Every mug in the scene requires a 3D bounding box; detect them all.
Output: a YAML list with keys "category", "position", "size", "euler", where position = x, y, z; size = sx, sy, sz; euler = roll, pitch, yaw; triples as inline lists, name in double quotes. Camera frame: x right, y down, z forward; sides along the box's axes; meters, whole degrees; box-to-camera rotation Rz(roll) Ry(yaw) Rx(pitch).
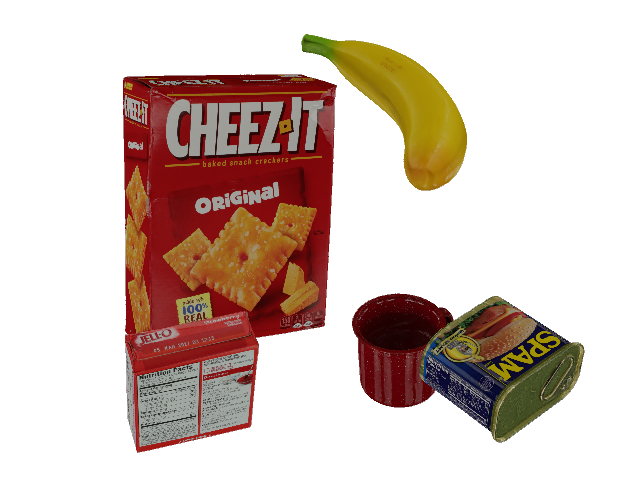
- category: "mug"
  position: [0.089, 0.109, 1.084]
  size: [0.117, 0.081, 0.093]
  euler: [-27, 42, -29]

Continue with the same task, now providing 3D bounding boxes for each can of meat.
- category: "can of meat"
  position: [0.141, 0.097, 0.837]
  size: [0.101, 0.057, 0.084]
  euler: [-27, 44, -32]

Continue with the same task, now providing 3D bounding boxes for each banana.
- category: "banana"
  position: [0.050, -0.081, 0.661]
  size: [0.069, 0.037, 0.198]
  euler: [-9, 33, -18]

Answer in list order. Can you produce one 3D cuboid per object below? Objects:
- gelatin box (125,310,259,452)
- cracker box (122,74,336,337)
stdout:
- category: "gelatin box"
  position: [-0.077, 0.084, 0.631]
  size: [0.073, 0.030, 0.089]
  euler: [-11, -40, -17]
- category: "cracker box"
  position: [-0.074, -0.025, 0.873]
  size: [0.163, 0.214, 0.072]
  euler: [-6, 17, -29]
